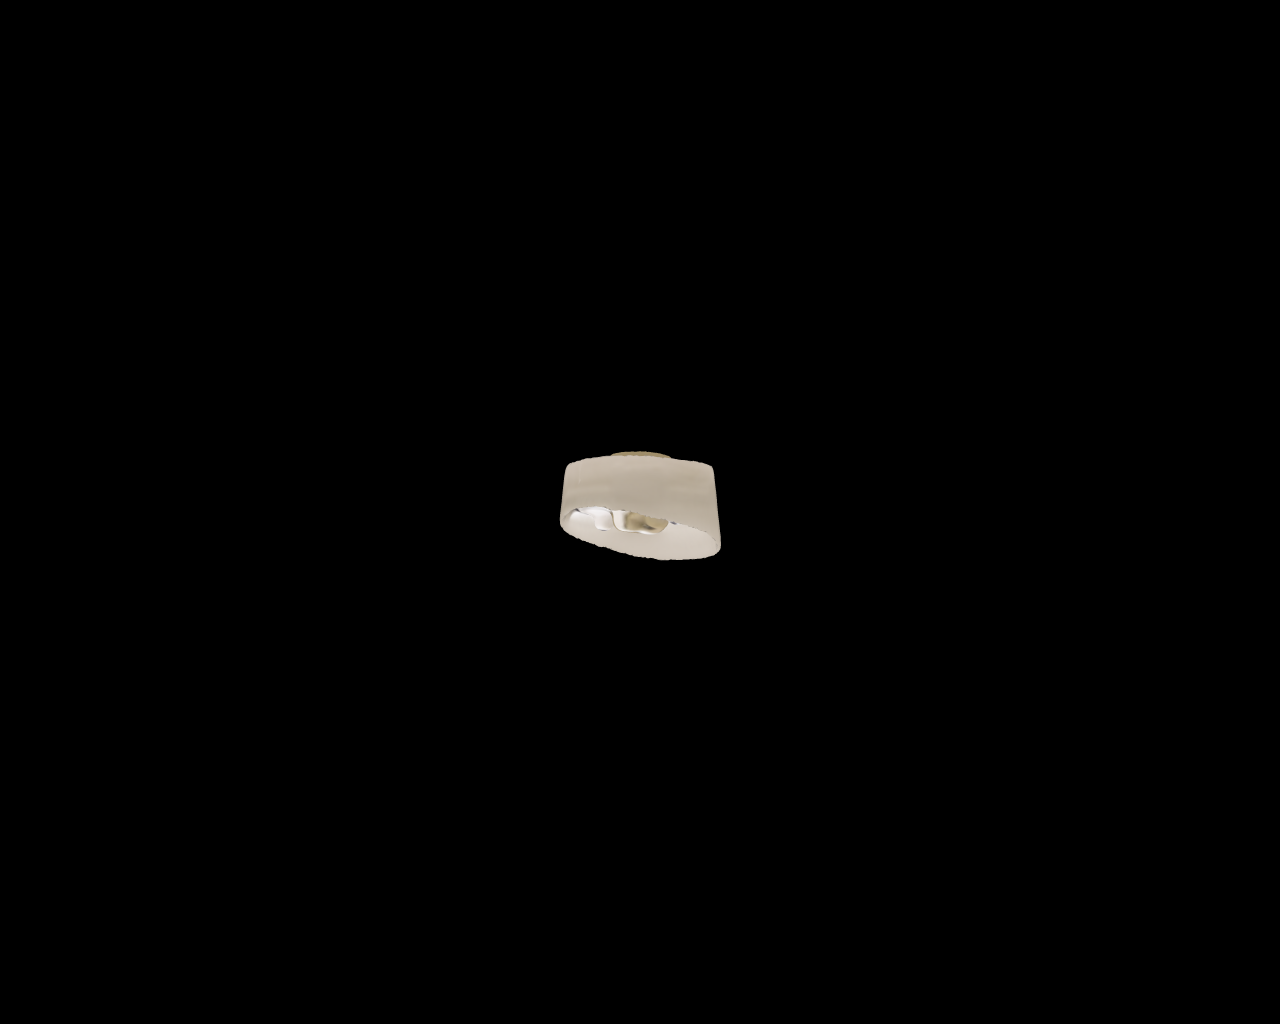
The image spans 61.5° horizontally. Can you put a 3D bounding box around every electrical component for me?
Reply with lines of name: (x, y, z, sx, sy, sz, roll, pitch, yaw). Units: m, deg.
electrical component: (0.001, -0.003, 0.650, 0.099, 0.064, 0.099, 0, -7, 0)
